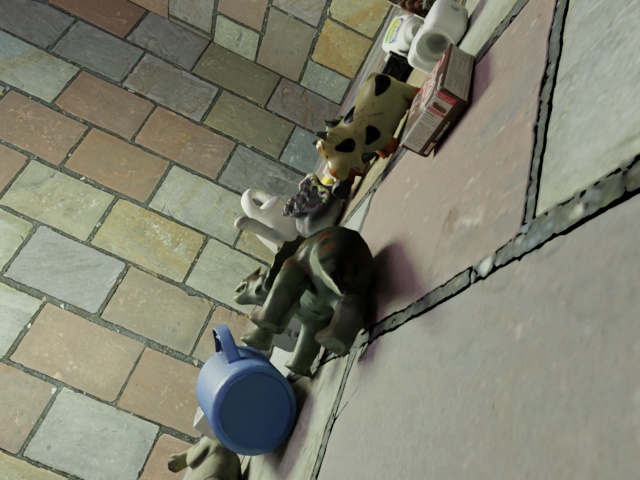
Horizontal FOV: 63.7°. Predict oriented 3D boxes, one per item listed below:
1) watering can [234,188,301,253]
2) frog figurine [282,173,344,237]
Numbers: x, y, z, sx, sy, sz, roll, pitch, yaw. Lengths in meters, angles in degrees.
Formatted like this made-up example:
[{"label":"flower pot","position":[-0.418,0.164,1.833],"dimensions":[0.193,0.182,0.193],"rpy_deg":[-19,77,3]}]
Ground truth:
[{"label":"watering can","position":[-0.097,-0.021,1.177],"dimensions":[0.103,0.223,0.352],"rpy_deg":[-45,11,13]},{"label":"frog figurine","position":[0.003,-0.058,1.148],"dimensions":[0.157,0.123,0.140],"rpy_deg":[51,-133,-56]}]
